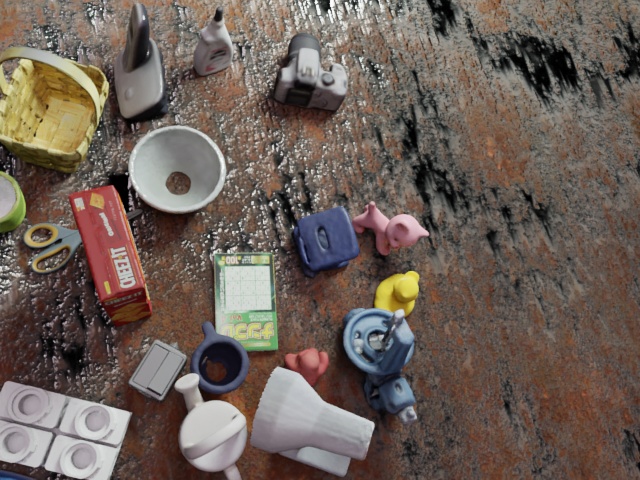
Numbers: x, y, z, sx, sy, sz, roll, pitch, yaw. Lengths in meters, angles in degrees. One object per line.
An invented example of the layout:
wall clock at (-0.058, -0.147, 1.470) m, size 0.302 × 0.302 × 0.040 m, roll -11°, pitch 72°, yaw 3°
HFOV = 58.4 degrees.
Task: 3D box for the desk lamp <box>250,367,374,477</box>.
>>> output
desk lamp at (-0.012, 0.287, 0.886) m, size 0.203 × 0.213 × 0.118 m, roll 22°, pitch 68°, yaw -7°

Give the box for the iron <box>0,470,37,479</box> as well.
iron at (-0.501, 0.367, 0.767) m, size 0.259 × 0.141 × 0.118 m, roll -3°, pitch 73°, yaw -16°

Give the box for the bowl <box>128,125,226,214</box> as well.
bowl at (-0.255, -0.115, 1.030) m, size 0.168 × 0.074 × 0.167 m, roll 5°, pitch 71°, yaw -13°

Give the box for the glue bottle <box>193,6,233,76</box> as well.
glue bottle at (-0.197, -0.379, 1.080) m, size 0.078 × 0.173 × 0.037 m, roll -31°, pitch 82°, yaw -22°

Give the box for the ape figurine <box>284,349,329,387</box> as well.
ape figurine at (-0.021, 0.212, 0.974) m, size 0.078 × 0.092 × 0.076 m, roll 19°, pitch 68°, yaw -8°

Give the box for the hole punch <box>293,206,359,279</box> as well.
hole punch at (0.010, 0.004, 1.053) m, size 0.101 × 0.091 × 0.108 m, roll -12°, pitch 75°, yaw -18°

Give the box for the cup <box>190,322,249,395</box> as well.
cup at (-0.171, 0.196, 0.938) m, size 0.092 × 0.095 × 0.118 m, roll -18°, pitch 77°, yaw -20°

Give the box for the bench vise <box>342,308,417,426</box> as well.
bench vise at (0.126, 0.194, 0.951) m, size 0.122 × 0.219 × 0.207 m, roll -37°, pitch 84°, yaw -22°

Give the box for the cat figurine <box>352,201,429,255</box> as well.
cat figurine at (0.135, -0.027, 1.082) m, size 0.128 × 0.117 × 0.067 m, roll 39°, pitch 67°, yaw 1°

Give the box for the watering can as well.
watering can at (-0.165, 0.287, 0.855) m, size 0.173 × 0.194 × 0.101 m, roll 40°, pitch 67°, yaw 1°

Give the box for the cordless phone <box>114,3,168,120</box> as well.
cordless phone at (-0.321, -0.313, 1.019) m, size 0.094 × 0.185 × 0.147 m, roll -11°, pitch 75°, yaw -18°

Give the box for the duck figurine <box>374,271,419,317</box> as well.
duck figurine at (0.149, 0.102, 1.060) m, size 0.077 × 0.086 × 0.105 m, roll 34°, pitch 67°, yaw -2°

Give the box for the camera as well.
camera at (-0.015, -0.349, 1.158) m, size 0.143 × 0.100 × 0.137 m, roll 6°, pitch 71°, yaw -13°
